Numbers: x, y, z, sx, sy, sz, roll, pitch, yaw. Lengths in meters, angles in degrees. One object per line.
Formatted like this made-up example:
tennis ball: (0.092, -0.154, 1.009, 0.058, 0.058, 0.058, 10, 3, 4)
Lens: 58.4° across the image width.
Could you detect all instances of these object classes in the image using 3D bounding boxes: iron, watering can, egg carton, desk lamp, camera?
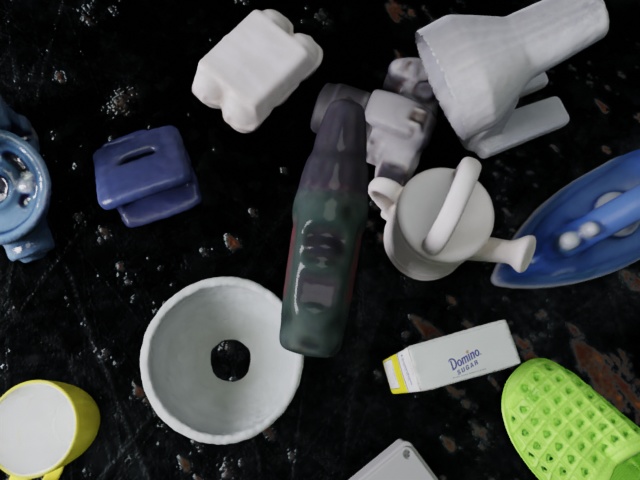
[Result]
iron: (0.315, -0.023, 0.621, 0.258, 0.141, 0.118, -29, 79, -7)
watering can: (0.134, -0.022, 0.590, 0.173, 0.194, 0.101, 6, 77, 1)
egg carton: (-0.076, -0.205, 0.692, 0.107, 0.069, 0.150, 40, 79, 8)
desk lamp: (0.197, -0.177, 0.617, 0.203, 0.213, 0.118, -23, 78, -6)
camera: (0.067, -0.152, 0.666, 0.136, 0.101, 0.143, 20, 77, 4)

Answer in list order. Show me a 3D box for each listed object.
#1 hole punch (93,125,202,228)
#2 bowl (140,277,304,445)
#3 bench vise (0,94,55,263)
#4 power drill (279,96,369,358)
hole punch: (-0.201, -0.079, 0.649, 0.108, 0.091, 0.101, -21, 78, -6)
bowl: (-0.099, 0.126, 0.612, 0.167, 0.075, 0.167, 0, 77, -1)
bench vise: (-0.363, -0.087, 0.581, 0.121, 0.220, 0.207, -36, 80, -9)
power drill: (0.005, 0.002, 0.574, 0.075, 0.208, 0.230, 8, 77, 1)
